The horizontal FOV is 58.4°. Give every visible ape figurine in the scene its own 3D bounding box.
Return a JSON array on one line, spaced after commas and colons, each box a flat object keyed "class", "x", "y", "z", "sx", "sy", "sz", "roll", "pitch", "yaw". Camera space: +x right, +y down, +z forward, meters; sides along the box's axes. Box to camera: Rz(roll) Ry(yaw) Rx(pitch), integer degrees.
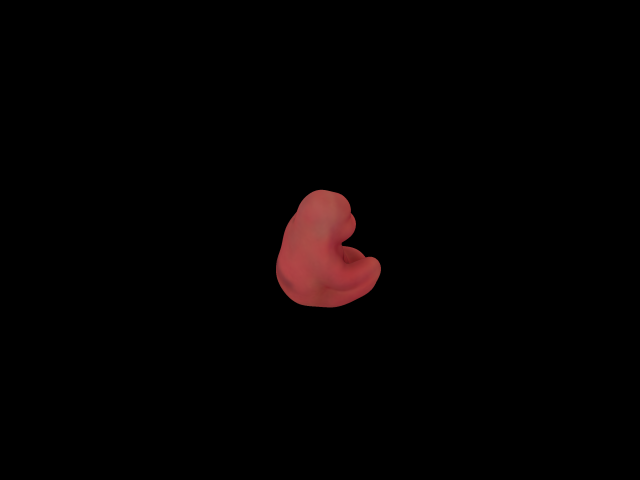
[{"class": "ape figurine", "x": 0.004, "y": 0.001, "z": 0.400, "sx": 0.076, "sy": 0.092, "sz": 0.077, "roll": -20, "pitch": 59, "yaw": -12}]
